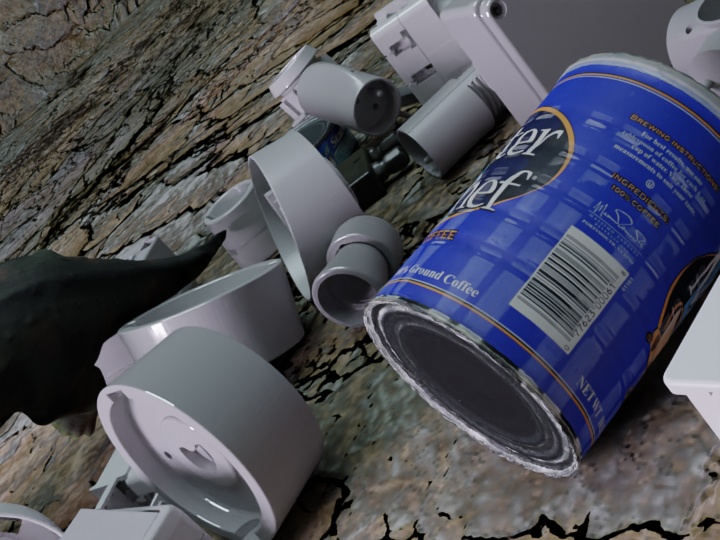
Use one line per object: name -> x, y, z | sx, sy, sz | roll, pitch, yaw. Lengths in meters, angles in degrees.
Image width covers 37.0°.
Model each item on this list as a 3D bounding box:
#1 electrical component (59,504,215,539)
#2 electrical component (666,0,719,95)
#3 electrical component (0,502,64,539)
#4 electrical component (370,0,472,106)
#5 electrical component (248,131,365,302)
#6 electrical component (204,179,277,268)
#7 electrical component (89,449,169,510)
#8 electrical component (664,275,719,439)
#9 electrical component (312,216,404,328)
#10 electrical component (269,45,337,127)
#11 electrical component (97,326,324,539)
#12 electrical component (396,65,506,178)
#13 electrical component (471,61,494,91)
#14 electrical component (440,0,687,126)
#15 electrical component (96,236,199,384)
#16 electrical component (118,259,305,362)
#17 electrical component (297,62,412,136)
electrical component -> -0.107, 0.150, 0.510 | 0.096, 0.061, 0.061 | -17, 33, 45
electrical component -> 0.189, -0.108, 0.535 | 0.077, 0.044, 0.079 | -4, 43, 55
electrical component -> -0.189, 0.172, 0.558 | 0.099, 0.099, 0.064 | -47, 17, -13
electrical component -> 0.058, -0.156, 0.765 | 0.056, 0.089, 0.050 | -30, 25, 24
electrical component -> -0.037, -0.038, 0.697 | 0.064, 0.099, 0.099 | -37, 22, -6
electrical component -> -0.087, -0.037, 0.831 | 0.055, 0.047, 0.055 | -34, 24, 17
electrical component -> -0.109, 0.113, 0.605 | 0.064, 0.042, 0.081 | -21, 31, 31
electrical component -> 0.161, 0.020, 0.344 | 0.100, 0.048, 0.099 | -5, 42, 55
electrical component -> 0.000, 0.000, 0.634 | 0.045, 0.045, 0.055 | -26, 27, 32
electrical component -> -0.044, -0.164, 0.967 | 0.058, 0.057, 0.078 | -33, 21, 51
electrical component -> -0.068, 0.076, 0.531 | 0.108, 0.108, 0.060 | -11, 31, 50
electrical component -> 0.068, -0.104, 0.717 | 0.081, 0.043, 0.043 | -44, 23, -7
electrical component -> 0.102, -0.148, 0.683 | 0.050, 0.089, 0.055 | -25, 27, 33
electrical component -> 0.122, -0.141, 0.618 | 0.109, 0.108, 0.056 | -45, 21, -9
electrical component -> -0.195, 0.041, 0.847 | 0.109, 0.056, 0.108 | -27, 27, 30
electrical component -> -0.086, 0.042, 0.658 | 0.108, 0.060, 0.108 | -23, 8, 3
electrical component -> 0.004, -0.128, 0.824 | 0.077, 0.079, 0.043 | 27, 104, 49
